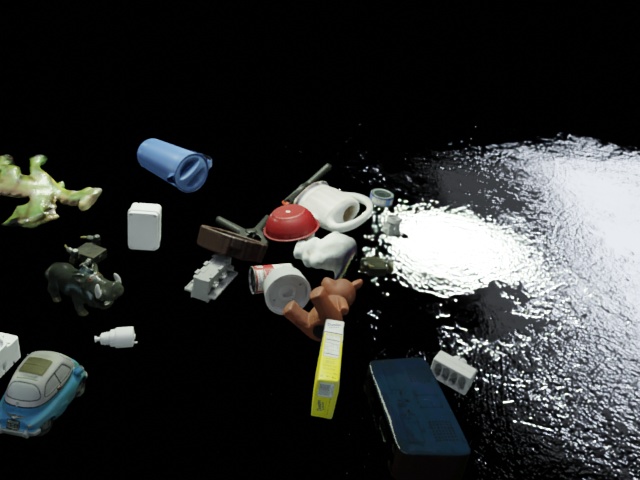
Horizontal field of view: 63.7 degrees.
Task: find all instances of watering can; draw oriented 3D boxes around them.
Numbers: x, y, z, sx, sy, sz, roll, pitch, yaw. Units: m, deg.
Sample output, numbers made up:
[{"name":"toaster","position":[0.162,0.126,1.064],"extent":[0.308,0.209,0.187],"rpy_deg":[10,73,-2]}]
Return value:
[{"name":"watering can","position":[0.005,-0.080,1.580],"extent":[0.227,0.101,0.352],"rpy_deg":[31,44,35]}]

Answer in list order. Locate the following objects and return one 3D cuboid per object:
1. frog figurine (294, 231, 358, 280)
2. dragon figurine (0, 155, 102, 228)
[{"name":"frog figurine","position":[0.015,0.026,1.374],"extent":[0.160,0.120,0.140],"rpy_deg":[30,52,13]},{"name":"dragon figurine","position":[-0.820,-0.121,1.409],"extent":[0.412,0.119,0.247],"rpy_deg":[-8,41,-27]}]
